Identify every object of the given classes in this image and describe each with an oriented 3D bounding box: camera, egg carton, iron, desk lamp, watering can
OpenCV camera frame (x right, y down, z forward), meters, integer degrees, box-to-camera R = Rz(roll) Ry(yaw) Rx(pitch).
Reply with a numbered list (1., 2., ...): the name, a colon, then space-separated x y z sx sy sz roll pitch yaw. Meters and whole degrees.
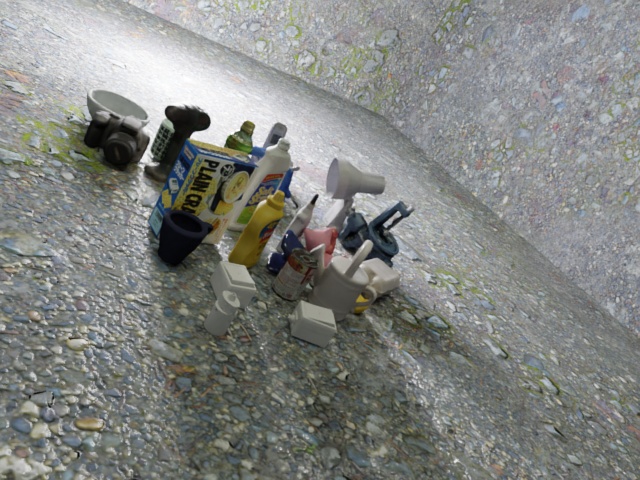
1. camera: -0.487 -0.246 1.378 0.143 0.100 0.136 24 23 -19
2. egg carton: 0.147 0.103 1.523 0.107 0.069 0.151 40 23 19
3. iron: -0.187 -0.209 1.641 0.258 0.141 0.119 31 22 -3
4. desk lamp: 0.090 -0.126 1.737 0.204 0.213 0.117 21 24 -25
5. watering can: 0.053 0.077 1.288 0.173 0.194 0.101 25 23 -16

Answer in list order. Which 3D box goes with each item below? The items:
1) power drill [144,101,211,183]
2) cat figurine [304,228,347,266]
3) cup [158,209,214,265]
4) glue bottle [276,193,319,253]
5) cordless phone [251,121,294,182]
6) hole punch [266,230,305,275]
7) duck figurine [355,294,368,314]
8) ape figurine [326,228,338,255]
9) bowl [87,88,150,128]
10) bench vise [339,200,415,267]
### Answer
1. power drill: -0.353 -0.250 1.419 0.075 0.208 0.230 32 22 1
2. cat figurine: 0.007 0.027 1.434 0.127 0.117 0.067 35 22 8
3. cup: -0.275 0.000 1.150 0.091 0.095 0.118 44 25 27
4. glue bottle: -0.049 -0.045 1.437 0.037 0.173 0.078 34 22 7
5. cordless phone: -0.127 -0.268 1.785 0.148 0.185 0.094 13 28 -38
6. hole punch: -0.060 0.041 1.352 0.101 0.091 0.108 29 22 -6
7. duck figurine: 0.083 0.118 1.385 0.104 0.086 0.078 41 24 21
8. ape figurine: 0.014 0.005 1.522 0.076 0.092 0.077 16 27 -34
9. bowl: -0.540 -0.326 1.511 0.168 0.074 0.167 27 23 -12
10. bench vise: 0.161 -0.041 1.642 0.207 0.219 0.122 35 22 7
